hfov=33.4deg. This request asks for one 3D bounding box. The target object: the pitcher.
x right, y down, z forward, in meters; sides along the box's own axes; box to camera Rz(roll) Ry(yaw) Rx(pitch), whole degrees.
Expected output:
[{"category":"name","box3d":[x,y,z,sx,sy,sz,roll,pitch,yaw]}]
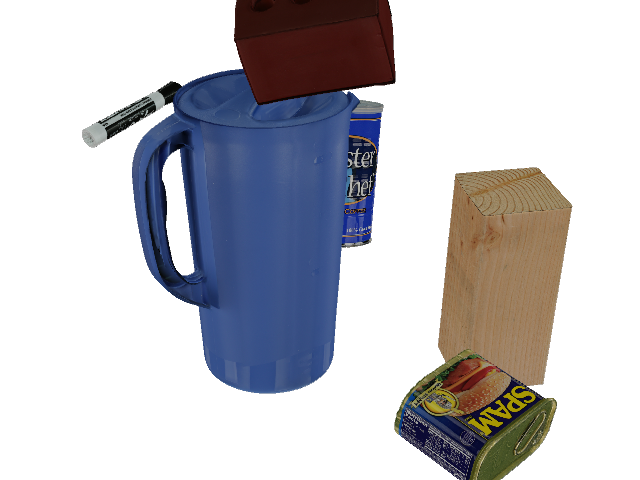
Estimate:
[{"category":"pitcher","box3d":[-0.052,-0.003,0.833,0.149,0.243,0.145,5,27,9]}]

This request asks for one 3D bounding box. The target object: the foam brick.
[{"category":"foam brick","box3d":[-0.002,-0.113,0.566,0.078,0.053,0.051,-8,-35,12]}]

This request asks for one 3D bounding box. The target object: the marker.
[{"category":"marker","box3d":[-0.176,-0.122,1.015,0.020,0.020,0.120,0,29,44]}]

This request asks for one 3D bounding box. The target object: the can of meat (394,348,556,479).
[{"category":"can of meat","box3d":[0.121,0.140,0.840,0.084,0.057,0.101,33,42,33]}]

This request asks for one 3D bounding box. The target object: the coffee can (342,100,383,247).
[{"category":"coffee can","box3d":[0.007,-0.072,1.083,0.103,0.140,0.103,4,12,-1]}]

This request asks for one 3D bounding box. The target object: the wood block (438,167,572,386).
[{"category":"wood block","box3d":[0.179,0.041,1.068,0.090,0.206,0.090,-5,30,-11]}]
